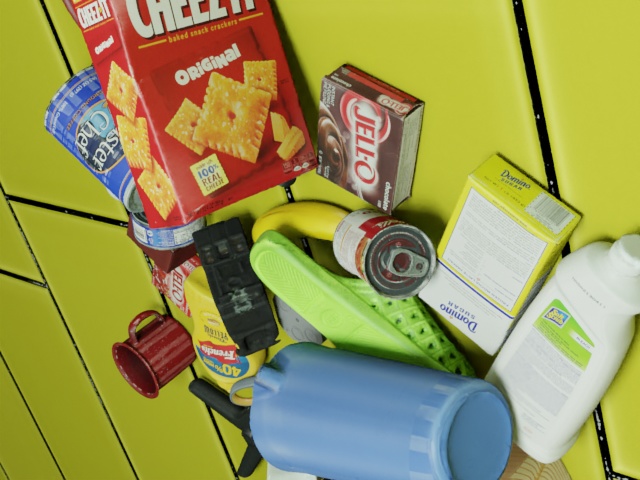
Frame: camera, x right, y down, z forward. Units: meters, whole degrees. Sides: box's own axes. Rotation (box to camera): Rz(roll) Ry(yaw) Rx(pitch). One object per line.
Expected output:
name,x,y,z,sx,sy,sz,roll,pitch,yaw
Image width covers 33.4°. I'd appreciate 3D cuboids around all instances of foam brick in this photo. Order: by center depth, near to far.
foam brick,-0.188,-0.009,1.295,0.078,0.052,0.051,42,145,16

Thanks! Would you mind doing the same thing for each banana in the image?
banana,-0.023,-0.010,1.119,0.069,0.037,0.198,42,150,-17

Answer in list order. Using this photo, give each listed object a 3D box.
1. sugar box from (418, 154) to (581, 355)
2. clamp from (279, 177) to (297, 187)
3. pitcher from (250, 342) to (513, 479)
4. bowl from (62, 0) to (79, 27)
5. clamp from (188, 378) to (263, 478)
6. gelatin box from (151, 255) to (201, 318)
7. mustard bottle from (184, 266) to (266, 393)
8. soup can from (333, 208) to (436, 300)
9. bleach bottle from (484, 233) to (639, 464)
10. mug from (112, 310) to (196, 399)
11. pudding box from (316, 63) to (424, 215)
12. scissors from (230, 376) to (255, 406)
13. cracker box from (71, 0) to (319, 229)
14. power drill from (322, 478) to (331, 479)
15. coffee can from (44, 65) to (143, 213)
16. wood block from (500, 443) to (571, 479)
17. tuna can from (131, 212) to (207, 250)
sugar box,0.151,0.017,0.929,0.093,0.048,0.176,40,148,18
clamp,-0.087,-0.131,1.079,0.120,0.039,0.171,-2,113,56
pitcher,0.063,0.176,1.008,0.243,0.148,0.145,2,104,48
bowl,-0.200,-0.264,1.073,0.162,0.055,0.162,30,140,29
clamp,-0.083,0.267,1.437,0.210,0.036,0.164,2,123,49
gelatin box,-0.177,0.046,1.350,0.073,0.030,0.089,40,144,17
mustard bottle,-0.114,0.122,1.320,0.096,0.058,0.192,18,136,20
soup can,0.057,0.011,0.981,0.068,0.068,0.102,63,171,-16
bleach bottle,0.218,0.088,0.901,0.103,0.068,0.251,41,142,17
mug,-0.226,0.146,1.453,0.093,0.081,0.117,15,132,42
pudding box,0.043,-0.091,0.961,0.090,0.039,0.113,31,141,27
scissors,-0.056,0.160,1.288,0.096,0.016,0.202,7,141,-5
cracker box,-0.104,-0.137,0.948,0.072,0.163,0.214,-4,106,51
power drill,0.039,0.300,1.205,0.057,0.187,0.184,-16,114,10
coffee can,-0.224,-0.114,1.195,0.140,0.102,0.103,43,145,14
wood block,0.153,0.262,1.109,0.207,0.090,0.090,-12,112,53
tuna can,-0.175,-0.027,1.232,0.086,0.086,0.034,26,137,33
